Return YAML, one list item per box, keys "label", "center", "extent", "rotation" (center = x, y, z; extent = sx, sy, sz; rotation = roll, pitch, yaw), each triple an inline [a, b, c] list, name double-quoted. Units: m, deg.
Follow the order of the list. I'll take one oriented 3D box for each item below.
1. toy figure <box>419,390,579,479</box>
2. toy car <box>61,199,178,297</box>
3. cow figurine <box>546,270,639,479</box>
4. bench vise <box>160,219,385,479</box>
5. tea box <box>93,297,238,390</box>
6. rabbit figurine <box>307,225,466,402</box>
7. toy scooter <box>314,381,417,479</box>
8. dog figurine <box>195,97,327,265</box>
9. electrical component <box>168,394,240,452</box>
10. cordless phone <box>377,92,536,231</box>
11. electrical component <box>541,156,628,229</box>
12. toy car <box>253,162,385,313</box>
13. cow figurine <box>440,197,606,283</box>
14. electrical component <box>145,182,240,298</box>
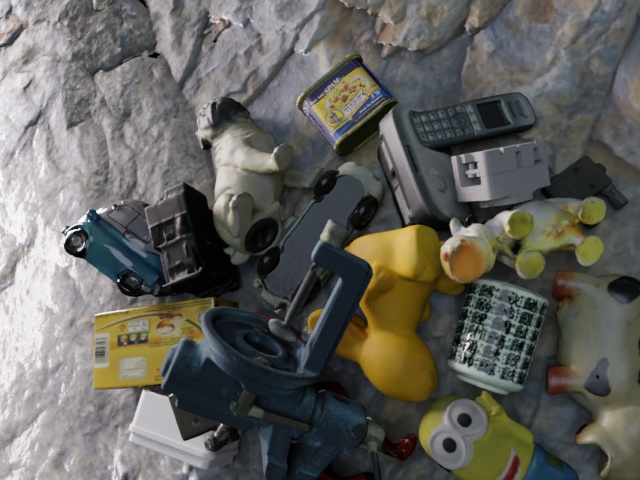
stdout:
- label: "toy figure"
  center: [0.179, 0.223, 0.519]
  extent: [0.180, 0.089, 0.082]
  rotation: [32, 56, 12]
- label: "toy car"
  center: [-0.239, 0.002, 0.688]
  extent: [0.162, 0.109, 0.103]
  rotation: [32, 93, 20]
- label: "cow figurine"
  center: [0.283, 0.128, 0.509]
  extent: [0.127, 0.085, 0.195]
  rotation: [2, 77, 24]
- label: "bench vise"
  center: [-0.014, 0.102, 0.486]
  extent: [0.224, 0.129, 0.240]
  rotation: [26, 98, 0]
- label: "tea box"
  center: [-0.189, 0.130, 0.664]
  extent: [0.170, 0.068, 0.098]
  rotation: [-7, 75, 15]
- label: "rabbit figurine"
  center: [0.071, 0.082, 0.566]
  extent: [0.162, 0.121, 0.173]
  rotation: [-10, 76, 20]
- label: "toy scooter"
  center: [0.031, 0.245, 0.562]
  extent: [0.135, 0.075, 0.184]
  rotation: [1, 71, 22]
- label: "dog figurine"
  center: [-0.111, -0.081, 0.686]
  extent: [0.191, 0.121, 0.172]
  rotation: [35, 85, 35]
- label: "electrical component"
  center: [-0.122, 0.167, 0.558]
  extent: [0.078, 0.045, 0.102]
  rotation: [-23, 74, 14]
- label: "cordless phone"
  center: [0.167, -0.091, 0.607]
  extent: [0.184, 0.088, 0.146]
  rotation: [-15, 72, -6]
- label: "electrical component"
  center: [0.281, -0.060, 0.585]
  extent: [0.063, 0.021, 0.094]
  rotation: [-38, 68, 5]
- label: "toy car"
  center: [-0.001, -0.002, 0.645]
  extent: [0.074, 0.056, 0.201]
  rotation: [37, 92, 16]
- label: "cow figurine"
  center: [0.187, -0.004, 0.539]
  extent: [0.167, 0.098, 0.068]
  rotation: [-11, 102, -11]
- label: "electrical component"
  center: [-0.155, 0.000, 0.660]
  extent: [0.058, 0.114, 0.134]
  rotation: [-20, 73, 10]
